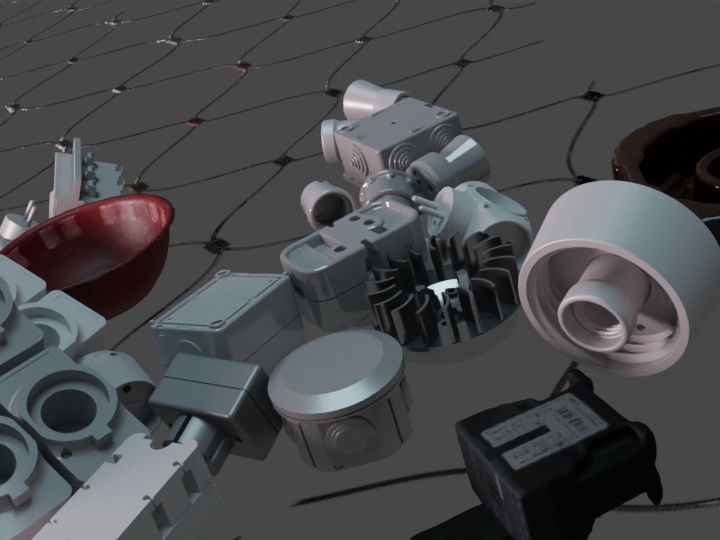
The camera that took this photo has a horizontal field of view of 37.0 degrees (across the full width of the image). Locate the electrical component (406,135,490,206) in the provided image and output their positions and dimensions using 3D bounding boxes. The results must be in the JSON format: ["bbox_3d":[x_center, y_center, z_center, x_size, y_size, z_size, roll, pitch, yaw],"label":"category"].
[{"bbox_3d":[0.070,-0.077,0.864,0.055,0.045,0.045,-32,31,-25],"label":"electrical component"}]

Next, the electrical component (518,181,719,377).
[{"bbox_3d":[0.140,0.011,0.598,0.108,0.108,0.060,5,41,36],"label":"electrical component"}]

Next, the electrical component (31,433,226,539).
[{"bbox_3d":[-0.118,0.137,0.563,0.050,0.055,0.089,1,33,32],"label":"electrical component"}]

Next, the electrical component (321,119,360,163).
[{"bbox_3d":[-0.009,-0.121,0.998,0.046,0.040,0.040,-6,29,10],"label":"electrical component"}]

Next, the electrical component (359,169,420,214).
[{"bbox_3d":[0.024,-0.045,0.833,0.048,0.048,0.062,-14,36,7],"label":"electrical component"}]

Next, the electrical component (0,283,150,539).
[{"bbox_3d":[-0.222,0.080,0.627,0.186,0.060,0.105,37,50,22],"label":"electrical component"}]

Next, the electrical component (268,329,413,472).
[{"bbox_3d":[-0.009,0.074,0.623,0.080,0.051,0.080,-14,28,7],"label":"electrical component"}]

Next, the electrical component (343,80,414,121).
[{"bbox_3d":[0.021,-0.160,1.051,0.065,0.044,0.044,17,43,41],"label":"electrical component"}]

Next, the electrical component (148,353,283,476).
[{"bbox_3d":[-0.091,0.096,0.635,0.066,0.047,0.076,5,51,32],"label":"electrical component"}]

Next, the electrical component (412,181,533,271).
[{"bbox_3d":[0.074,-0.036,0.760,0.079,0.044,0.077,18,20,-19],"label":"electrical component"}]

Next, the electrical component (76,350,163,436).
[{"bbox_3d":[-0.163,0.078,0.713,0.043,0.043,0.081,-28,29,-19],"label":"electrical component"}]

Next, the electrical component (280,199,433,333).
[{"bbox_3d":[0.000,0.000,0.745,0.095,0.059,0.054,-29,29,-21],"label":"electrical component"}]

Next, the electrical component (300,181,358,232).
[{"bbox_3d":[-0.027,-0.052,0.880,0.040,0.040,0.046,-22,23,-9],"label":"electrical component"}]

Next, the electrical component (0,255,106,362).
[{"bbox_3d":[-0.270,0.075,0.714,0.105,0.060,0.186,29,45,16],"label":"electrical component"}]

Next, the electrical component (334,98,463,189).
[{"bbox_3d":[0.035,-0.108,0.936,0.100,0.048,0.100,-27,29,-19],"label":"electrical component"}]

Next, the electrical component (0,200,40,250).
[{"bbox_3d":[-0.304,-0.024,0.953,0.044,0.079,0.077,21,11,-28],"label":"electrical component"}]

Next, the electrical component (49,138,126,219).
[{"bbox_3d":[-0.255,-0.066,1.002,0.063,0.078,0.121,7,22,-18],"label":"electrical component"}]

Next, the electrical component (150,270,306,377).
[{"bbox_3d":[-0.082,0.042,0.721,0.062,0.061,0.096,1,26,34],"label":"electrical component"}]
